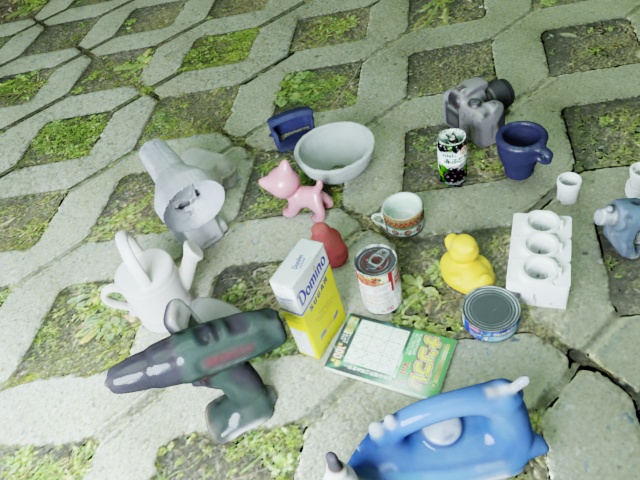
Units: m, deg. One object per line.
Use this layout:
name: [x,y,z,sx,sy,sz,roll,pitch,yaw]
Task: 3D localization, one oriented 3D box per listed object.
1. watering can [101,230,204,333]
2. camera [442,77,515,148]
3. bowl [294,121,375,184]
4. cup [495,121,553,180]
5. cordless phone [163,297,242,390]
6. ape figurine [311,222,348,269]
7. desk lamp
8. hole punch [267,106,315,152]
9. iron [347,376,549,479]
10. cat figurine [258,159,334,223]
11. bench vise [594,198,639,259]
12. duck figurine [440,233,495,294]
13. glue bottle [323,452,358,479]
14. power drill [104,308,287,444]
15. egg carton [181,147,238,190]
watering can: [-0.282,0.056,0.958,0.173,0.194,0.100,-39,49,-22]
camera: [0.342,-0.284,1.186,0.137,0.101,0.142,-26,46,-11]
bowl: [0.035,-0.167,1.174,0.167,0.075,0.167,-8,45,8]
cup: [0.379,-0.152,1.053,0.092,0.095,0.117,-30,47,-14]
cordless phone: [-0.176,0.128,0.866,0.094,0.185,0.147,-10,45,5]
ape figurine: [0.009,0.004,1.004,0.078,0.092,0.075,-40,50,-22]
desk lamp: [-0.254,-0.075,1.064,0.118,0.214,0.202,-33,47,-16]
hole punch: [-0.067,-0.265,1.284,0.108,0.091,0.101,-19,45,-3]
iron: [0.144,0.234,0.709,0.258,0.142,0.118,-15,45,1]
cat figurine: [-0.047,-0.100,1.101,0.127,0.118,0.067,8,49,22]
bench vise: [0.524,-0.072,0.848,0.207,0.220,0.121,-29,46,-13]
duck figurine: [0.236,0.032,0.920,0.077,0.086,0.104,-28,46,-12]
glue bottle: [0.029,0.288,0.665,0.037,0.173,0.078,-31,47,-14]
power drill: [-0.144,0.189,0.782,0.230,0.209,0.075,-27,46,-11]
egg carton: [-0.254,-0.141,1.231,0.149,0.069,0.107,17,54,29]
